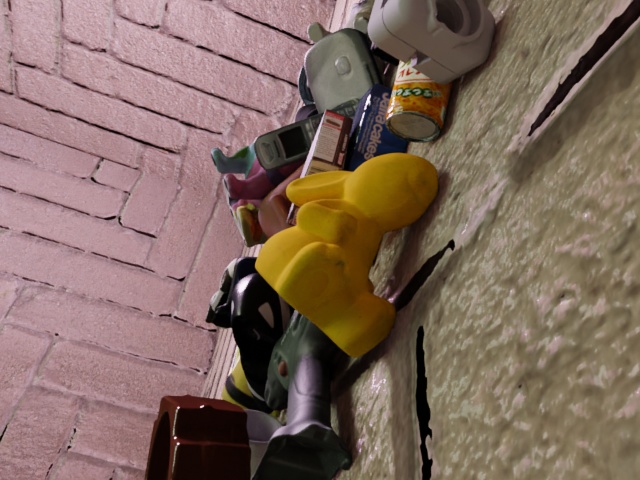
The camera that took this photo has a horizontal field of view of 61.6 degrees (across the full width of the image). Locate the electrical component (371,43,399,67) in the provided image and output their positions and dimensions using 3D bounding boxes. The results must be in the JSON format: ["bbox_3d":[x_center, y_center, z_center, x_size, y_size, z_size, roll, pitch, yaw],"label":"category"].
[{"bbox_3d":[0.114,-0.290,0.684,0.134,0.058,0.115,127,161,-61],"label":"electrical component"}]

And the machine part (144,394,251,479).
[{"bbox_3d":[-0.143,0.280,0.595,0.201,0.087,0.201,156,122,-63],"label":"machine part"}]

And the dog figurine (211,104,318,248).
[{"bbox_3d":[-0.038,-0.101,0.807,0.109,0.219,0.191,-119,12,-48],"label":"dog figurine"}]

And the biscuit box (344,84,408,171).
[{"bbox_3d":[0.053,-0.072,0.611,0.063,0.059,0.202,154,133,-78],"label":"biscuit box"}]

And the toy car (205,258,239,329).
[{"bbox_3d":[-0.150,0.103,0.954,0.201,0.073,0.056,124,158,-48],"label":"toy car"}]

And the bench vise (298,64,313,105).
[{"bbox_3d":[0.010,-0.250,0.990,0.241,0.129,0.223,-93,23,-81],"label":"bench vise"}]

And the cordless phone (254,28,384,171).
[{"bbox_3d":[-0.009,-0.175,0.699,0.089,0.184,0.146,-107,-3,-85],"label":"cordless phone"}]

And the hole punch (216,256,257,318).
[{"bbox_3d":[-0.082,0.097,0.853,0.092,0.142,0.115,49,131,51],"label":"hole punch"}]

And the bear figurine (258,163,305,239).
[{"bbox_3d":[-0.005,0.001,0.700,0.132,0.120,0.196,-32,43,-4],"label":"bear figurine"}]

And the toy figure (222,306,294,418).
[{"bbox_3d":[-0.086,0.185,0.804,0.082,0.089,0.180,-88,16,-74],"label":"toy figure"}]

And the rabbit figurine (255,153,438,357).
[{"bbox_3d":[0.032,-0.006,0.483,0.173,0.121,0.162,-49,26,1],"label":"rabbit figurine"}]

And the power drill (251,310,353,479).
[{"bbox_3d":[-0.018,0.165,0.553,0.207,0.086,0.231,-75,9,-59],"label":"power drill"}]

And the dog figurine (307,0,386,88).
[{"bbox_3d":[0.076,-0.284,0.845,0.190,0.121,0.172,-43,-38,-50],"label":"dog figurine"}]

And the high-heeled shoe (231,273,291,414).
[{"bbox_3d":[-0.072,0.149,0.671,0.145,0.086,0.248,-66,-22,-68],"label":"high-heeled shoe"}]

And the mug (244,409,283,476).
[{"bbox_3d":[-0.097,0.289,0.720,0.109,0.081,0.107,-51,-24,-83],"label":"mug"}]
